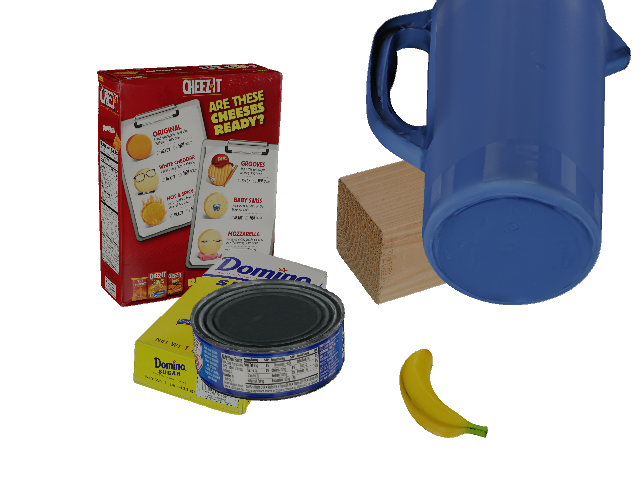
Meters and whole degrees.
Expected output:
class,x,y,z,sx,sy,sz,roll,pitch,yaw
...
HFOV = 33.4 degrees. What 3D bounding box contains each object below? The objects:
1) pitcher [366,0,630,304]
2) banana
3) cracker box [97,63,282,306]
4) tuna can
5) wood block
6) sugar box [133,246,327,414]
class,x,y,z,sx,sy,sz,roll,pitch,yaw
pitcher,0.120,-0.078,0.727,0.149,0.242,0.145,-27,-57,33
banana,0.129,0.182,1.264,0.069,0.037,0.198,9,21,-19
cracker box,-0.126,-0.056,1.016,0.163,0.214,0.072,-8,21,-30
tuna can,-0.029,0.054,0.596,0.086,0.034,0.086,-2,23,0
wood block,0.126,-0.025,1.004,0.205,0.090,0.091,-16,42,-20
sugar box,-0.067,0.066,0.860,0.093,0.048,0.176,15,31,14
